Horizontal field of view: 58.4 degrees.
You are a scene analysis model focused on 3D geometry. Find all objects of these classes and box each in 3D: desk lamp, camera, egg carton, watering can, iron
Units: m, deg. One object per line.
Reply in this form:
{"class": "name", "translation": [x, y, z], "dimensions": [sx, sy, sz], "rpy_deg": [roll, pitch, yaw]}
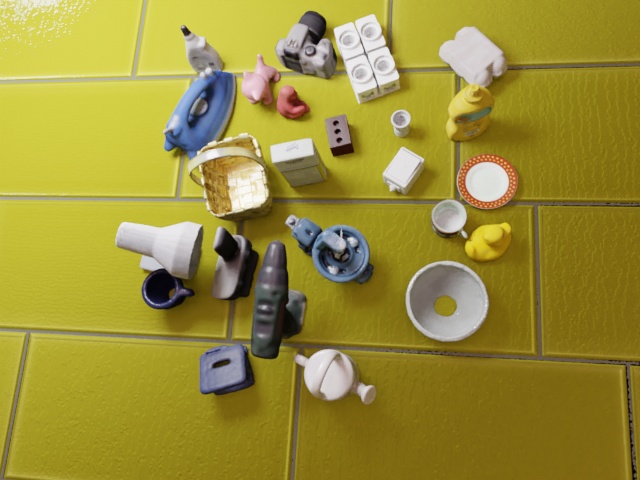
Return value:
{"class": "desk lamp", "translation": [-0.334, 0.021, 1.249], "dimensions": [0.203, 0.214, 0.118], "rpy_deg": [10, 77, 12]}
{"class": "camera", "translation": [-0.023, -0.484, 1.387], "dimensions": [0.143, 0.101, 0.137], "rpy_deg": [21, 80, 14]}
{"class": "egg carton", "translation": [0.355, -0.420, 1.324], "dimensions": [0.107, 0.069, 0.150], "rpy_deg": [-41, 73, -2]}
{"class": "watering can", "translation": [0.027, 0.269, 1.136], "dimensions": [0.172, 0.194, 0.101], "rpy_deg": [2, 76, 10]}
{"class": "iron", "translation": [-0.288, -0.324, 1.368], "dimensions": [0.118, 0.141, 0.258], "rpy_deg": [24, 81, 15]}

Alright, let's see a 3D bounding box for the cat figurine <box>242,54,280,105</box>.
{"class": "cat figurine", "translation": [-0.150, -0.381, 1.372], "dimensions": [0.067, 0.118, 0.128], "rpy_deg": [9, 77, 12]}

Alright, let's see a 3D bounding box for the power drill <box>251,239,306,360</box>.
{"class": "power drill", "translation": [-0.087, 0.132, 1.183], "dimensions": [0.075, 0.208, 0.230], "rpy_deg": [5, 77, 11]}

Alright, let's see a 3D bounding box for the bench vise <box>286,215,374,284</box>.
{"class": "bench vise", "translation": [0.007, 0.015, 1.191], "dimensions": [0.207, 0.220, 0.121], "rpy_deg": [15, 79, 13]}

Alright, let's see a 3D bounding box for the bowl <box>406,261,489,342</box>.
{"class": "bowl", "translation": [0.263, 0.132, 1.195], "dimensions": [0.167, 0.075, 0.167], "rpy_deg": [-2, 75, 9]}

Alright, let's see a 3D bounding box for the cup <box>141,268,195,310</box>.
{"class": "cup", "translation": [-0.326, 0.117, 1.285], "dimensions": [0.117, 0.095, 0.092], "rpy_deg": [5, 77, 11]}

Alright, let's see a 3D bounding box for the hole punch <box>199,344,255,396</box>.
{"class": "hole punch", "translation": [-0.206, 0.276, 1.226], "dimensions": [0.108, 0.091, 0.101], "rpy_deg": [-17, 74, 5]}

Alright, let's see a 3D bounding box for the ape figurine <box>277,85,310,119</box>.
{"class": "ape figurine", "translation": [-0.070, -0.335, 1.361], "dimensions": [0.076, 0.092, 0.078], "rpy_deg": [-12, 74, 6]}

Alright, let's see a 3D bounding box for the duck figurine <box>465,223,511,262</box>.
{"class": "duck figurine", "translation": [0.358, -0.001, 1.208], "dimensions": [0.104, 0.086, 0.077], "rpy_deg": [-30, 73, 1]}

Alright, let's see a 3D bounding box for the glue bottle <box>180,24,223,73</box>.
{"class": "glue bottle", "translation": [-0.298, -0.467, 1.390], "dimensions": [0.078, 0.173, 0.037], "rpy_deg": [-2, 75, 9]}

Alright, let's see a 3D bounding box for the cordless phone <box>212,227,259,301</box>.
{"class": "cordless phone", "translation": [-0.207, 0.051, 1.235], "dimensions": [0.094, 0.185, 0.147], "rpy_deg": [5, 77, 11]}
